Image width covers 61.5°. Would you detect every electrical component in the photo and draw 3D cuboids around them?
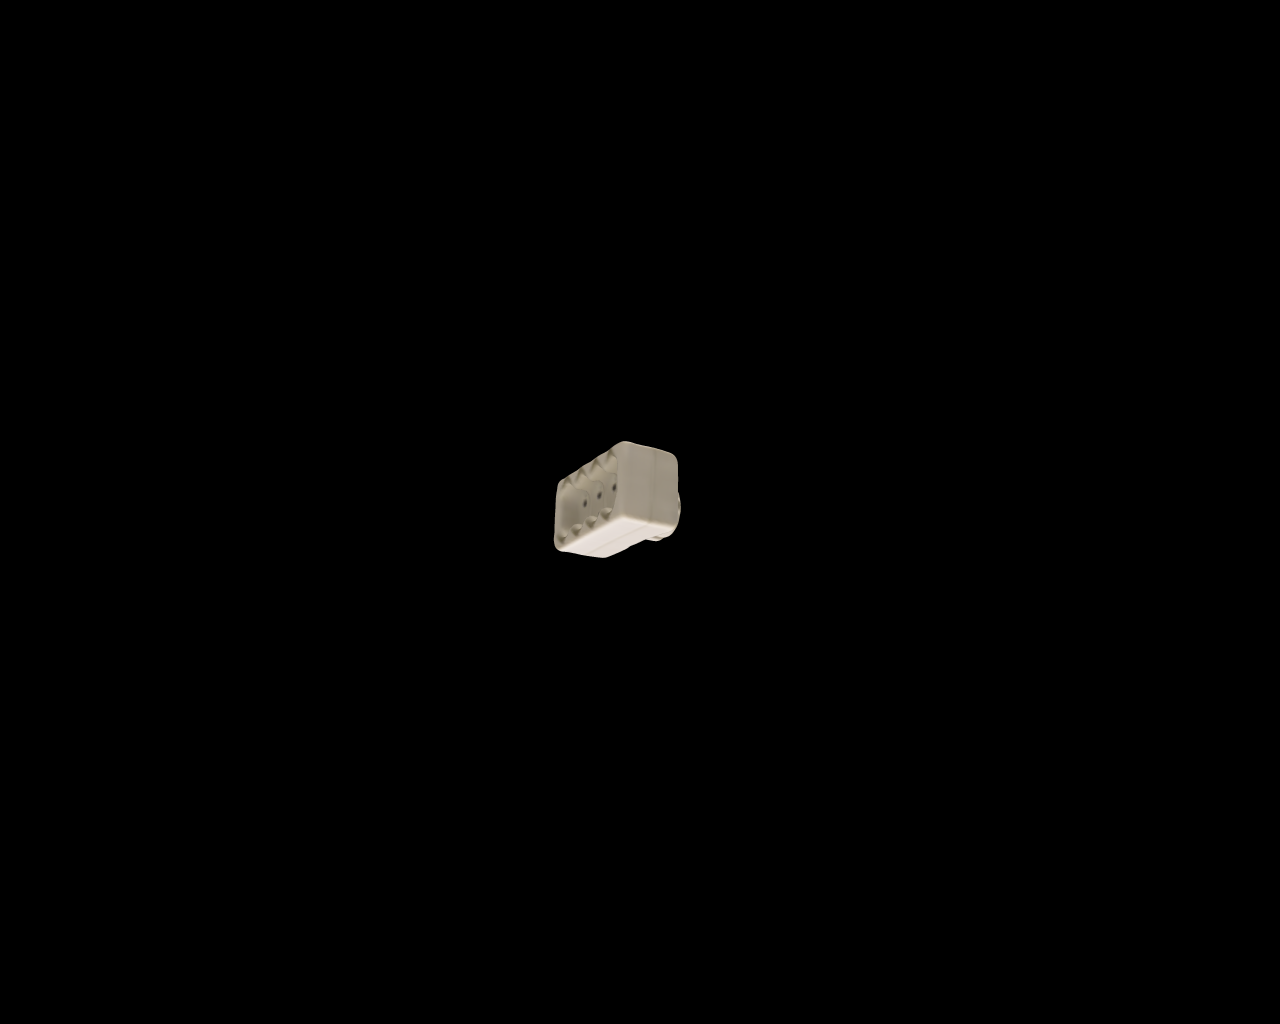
[{"bbox_3d":[0.001,-0.003,0.650,0.076,0.047,0.083,11,-21,-30],"label":"electrical component"}]
